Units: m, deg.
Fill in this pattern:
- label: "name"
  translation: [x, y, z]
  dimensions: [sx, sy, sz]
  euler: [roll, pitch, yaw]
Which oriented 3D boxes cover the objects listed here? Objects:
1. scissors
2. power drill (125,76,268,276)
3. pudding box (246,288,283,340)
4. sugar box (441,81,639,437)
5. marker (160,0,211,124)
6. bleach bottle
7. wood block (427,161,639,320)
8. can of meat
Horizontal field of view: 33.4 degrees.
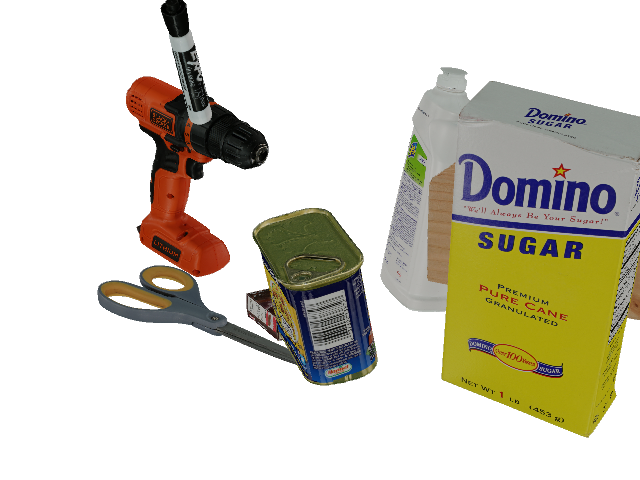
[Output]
- label: "scissors"
  translation: [-0.090, 0.060, 0.911]
  dimensions: [0.202, 0.016, 0.096]
  euler: [13, 26, 11]
- label: "power drill"
  translation: [-0.127, -0.060, 1.096]
  dimensions: [0.185, 0.188, 0.057]
  euler: [30, 38, 34]
- label: "pudding box"
  translation: [-0.031, 0.092, 1.440]
  dimensions: [0.113, 0.039, 0.090]
  euler: [-14, 25, -28]
- label: "sugar box"
  translation: [0.115, 0.013, 0.555]
  dimensions: [0.093, 0.176, 0.048]
  euler: [19, 42, 27]
- label: "marker"
  translation: [-0.102, -0.136, 0.815]
  dimensions: [0.020, 0.020, 0.121]
  euler: [0, -37, 6]
- label: "bleach bottle"
  translation: [0.123, -0.057, 1.140]
  dimensions: [0.068, 0.251, 0.103]
  euler: [0, 23, -22]
- label: "wood block"
  translation: [0.197, -0.005, 0.852]
  dimensions: [0.206, 0.090, 0.090]
  euler: [10, 23, 27]
- label: "can of meat"
  translation: [-0.002, 0.038, 0.721]
  dimensions: [0.057, 0.084, 0.102]
  euler: [-17, 28, -11]
